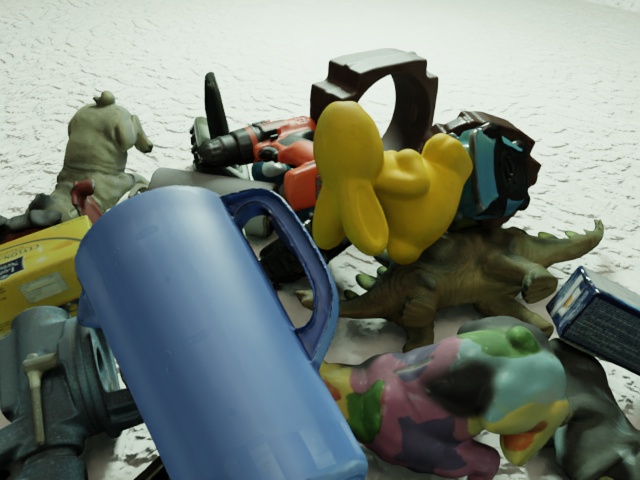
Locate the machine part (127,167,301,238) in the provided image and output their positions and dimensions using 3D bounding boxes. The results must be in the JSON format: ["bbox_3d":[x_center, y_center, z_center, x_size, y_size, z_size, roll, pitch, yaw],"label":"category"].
[{"bbox_3d":[-0.146,-0.053,0.746,0.243,0.079,0.079,9,37,9],"label":"machine part"}]

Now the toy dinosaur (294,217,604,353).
[{"bbox_3d":[0.192,0.032,0.643,0.471,0.104,0.199,-5,34,-19],"label":"toy dinosaur"}]

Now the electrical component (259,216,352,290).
[{"bbox_3d":[-0.001,-0.002,0.647,0.115,0.134,0.058,-38,96,-38],"label":"electrical component"}]

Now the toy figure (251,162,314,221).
[{"bbox_3d":[-0.051,-0.074,0.802,0.064,0.057,0.155,-48,50,3],"label":"toy figure"}]

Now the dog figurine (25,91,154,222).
[{"bbox_3d":[-0.319,-0.094,0.716,0.121,0.172,0.191,0,28,13],"label":"dog figurine"}]

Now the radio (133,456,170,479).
[{"bbox_3d":[-0.047,0.241,0.359,0.230,0.073,0.131,28,43,30],"label":"radio"}]

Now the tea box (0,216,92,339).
[{"bbox_3d":[-0.297,0.056,0.544,0.170,0.098,0.068,-21,42,-14],"label":"tea box"}]

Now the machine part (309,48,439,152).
[{"bbox_3d":[0.082,-0.188,0.844,0.201,0.200,0.087,-22,41,-30],"label":"machine part"}]

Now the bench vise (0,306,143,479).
[{"bbox_3d":[-0.173,0.138,0.455,0.241,0.128,0.224,-14,42,-16],"label":"bench vise"}]

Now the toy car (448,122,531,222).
[{"bbox_3d":[0.189,-0.078,0.660,0.103,0.109,0.161,-3,1,38],"label":"toy car"}]

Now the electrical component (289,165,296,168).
[{"bbox_3d":[-0.047,-0.141,0.919,0.094,0.021,0.063,3,36,0],"label":"electrical component"}]

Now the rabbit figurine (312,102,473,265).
[{"bbox_3d":[0.050,-0.059,0.547,0.122,0.173,0.162,9,65,49],"label":"rabbit figurine"}]

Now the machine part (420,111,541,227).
[{"bbox_3d":[0.211,-0.093,0.749,0.179,0.179,0.056,0,34,-6],"label":"machine part"}]

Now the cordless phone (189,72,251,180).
[{"bbox_3d":[-0.162,-0.176,0.821,0.089,0.184,0.147,-9,38,-9],"label":"cordless phone"}]

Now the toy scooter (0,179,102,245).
[{"bbox_3d":[-0.299,-0.005,0.619,0.184,0.135,0.075,-11,41,-17],"label":"toy scooter"}]

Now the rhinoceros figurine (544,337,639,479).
[{"bbox_3d":[0.246,0.174,0.484,0.112,0.073,0.190,15,31,-8],"label":"rhinoceros figurine"}]

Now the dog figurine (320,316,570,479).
[{"bbox_3d":[0.062,0.125,0.450,0.219,0.191,0.108,15,41,-11],"label":"dog figurine"}]

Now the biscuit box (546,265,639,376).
[{"bbox_3d":[0.332,0.102,0.532,0.203,0.062,0.059,27,25,-4],"label":"biscuit box"}]
